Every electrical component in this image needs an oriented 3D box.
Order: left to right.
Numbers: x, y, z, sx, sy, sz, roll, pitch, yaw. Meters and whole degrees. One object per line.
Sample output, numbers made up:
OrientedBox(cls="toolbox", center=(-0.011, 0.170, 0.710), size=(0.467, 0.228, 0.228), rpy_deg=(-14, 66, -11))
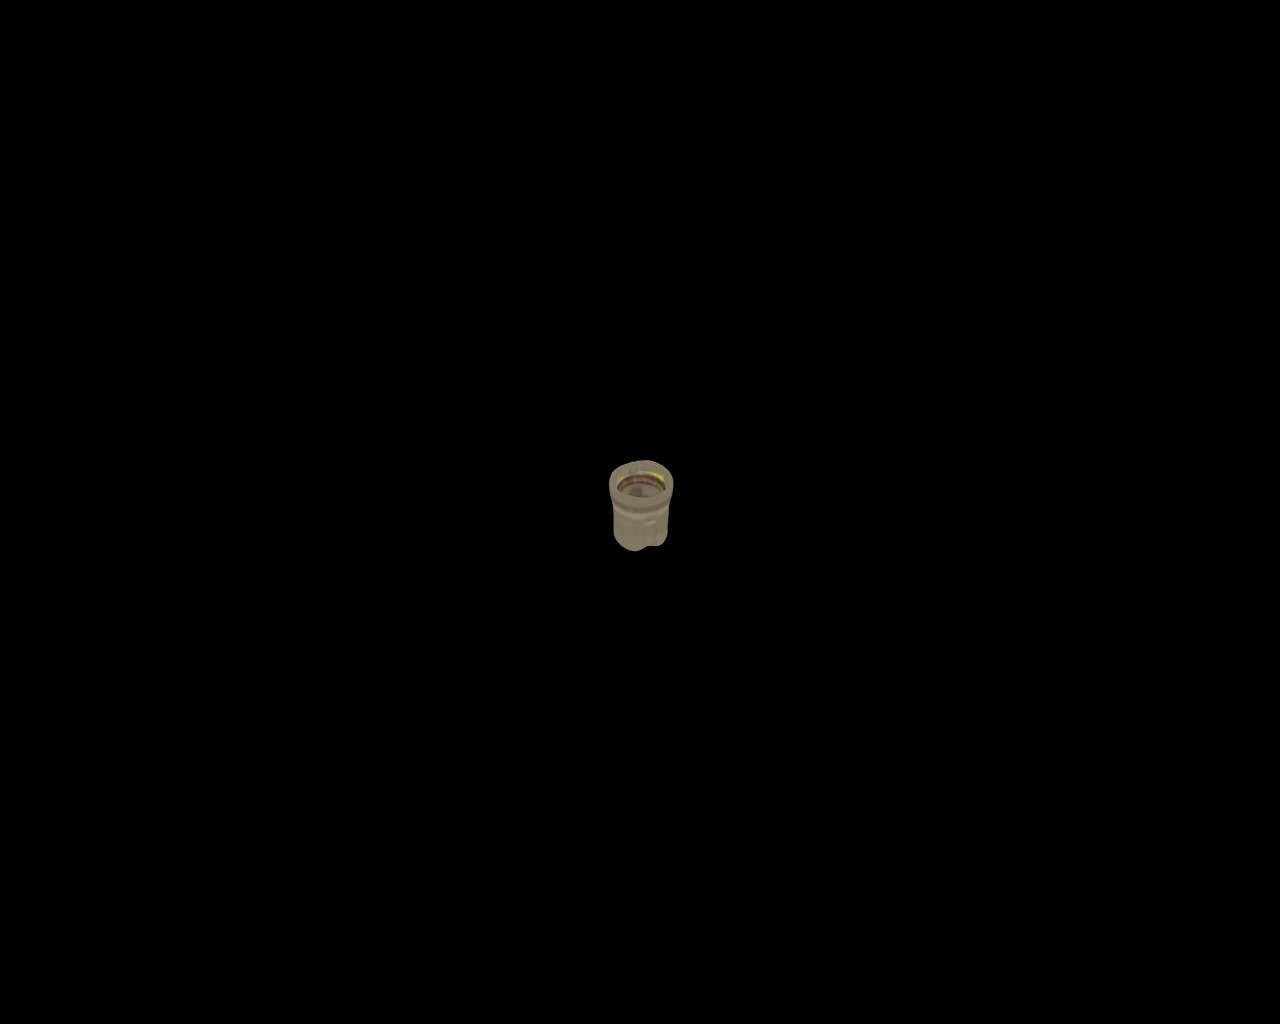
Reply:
OrientedBox(cls="electrical component", center=(0.001, -0.003, 0.650), size=(0.040, 0.046, 0.040), rpy_deg=(0, 38, 0))
